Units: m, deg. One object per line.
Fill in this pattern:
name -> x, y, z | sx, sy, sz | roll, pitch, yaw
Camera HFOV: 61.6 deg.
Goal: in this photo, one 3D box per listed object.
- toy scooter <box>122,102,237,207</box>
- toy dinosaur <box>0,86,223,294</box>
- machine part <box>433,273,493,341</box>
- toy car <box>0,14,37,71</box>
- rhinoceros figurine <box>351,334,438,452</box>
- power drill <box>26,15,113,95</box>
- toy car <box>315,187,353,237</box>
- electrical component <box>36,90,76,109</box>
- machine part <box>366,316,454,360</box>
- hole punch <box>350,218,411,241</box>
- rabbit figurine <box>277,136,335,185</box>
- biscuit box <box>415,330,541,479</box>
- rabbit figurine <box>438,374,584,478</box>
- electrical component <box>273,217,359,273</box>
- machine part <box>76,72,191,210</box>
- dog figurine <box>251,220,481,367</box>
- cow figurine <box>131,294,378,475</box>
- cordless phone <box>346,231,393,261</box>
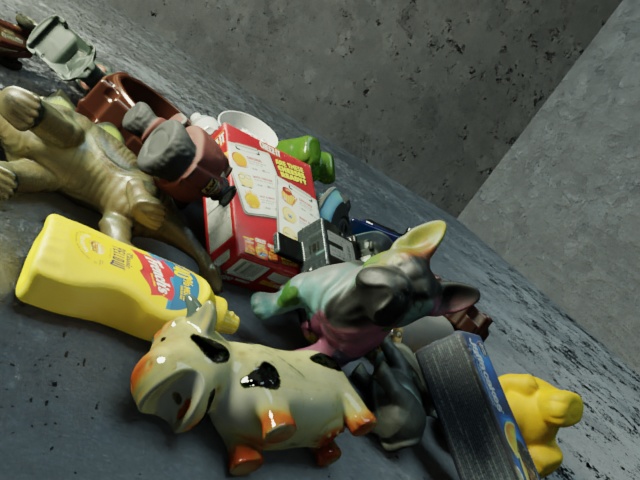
toy scooter -> -0.141, -0.083, 0.593 | 0.135, 0.075, 0.184 | 41, 1, -39
toy dinosaur -> -0.286, -0.097, 0.592 | 0.471, 0.105, 0.199 | 41, 6, -10
machine part -> 0.215, 0.123, 0.931 | 0.179, 0.056, 0.179 | 41, -12, 10
toy car -> -0.507, -0.313, 0.805 | 0.053, 0.089, 0.202 | 39, 13, 17
rhinoceros figurine -> 0.097, 0.168, 0.621 | 0.112, 0.073, 0.190 | 37, 16, 8
power drill -> -0.408, -0.292, 0.922 | 0.232, 0.086, 0.207 | 42, -9, 6
toy car -> -0.002, -0.003, 0.873 | 0.103, 0.161, 0.109 | 2, 38, 27
electrical component -> -0.375, -0.179, 0.767 | 0.078, 0.045, 0.102 | 59, -1, -38
machine part -> 0.129, 0.139, 0.782 | 0.243, 0.079, 0.079 | 18, 22, -51
hole punch -> 0.092, 0.026, 0.966 | 0.116, 0.142, 0.092 | 26, 8, 25
rabbit figurine -> -0.062, -0.091, 0.980 | 0.159, 0.170, 0.121 | 1, -15, 17
biscuit box -> 0.168, 0.197, 0.557 | 0.059, 0.063, 0.203 | 23, 43, -50
rabbit figurine -> 0.218, 0.213, 0.684 | 0.173, 0.121, 0.163 | 2, 28, -30
electrical component -> -0.001, 0.014, 0.679 | 0.119, 0.048, 0.075 | 30, 42, -40
machine part -> -0.249, -0.152, 0.800 | 0.201, 0.087, 0.201 | 40, 10, -19
dog figurine -> 0.054, 0.061, 0.561 | 0.191, 0.219, 0.108 | -1, 67, -64
cow figurine -> -0.057, 0.116, 0.435 | 0.195, 0.085, 0.127 | 17, 28, -42
cordless phone -> 0.081, 0.070, 0.795 | 0.184, 0.147, 0.089 | 34, 50, -41
